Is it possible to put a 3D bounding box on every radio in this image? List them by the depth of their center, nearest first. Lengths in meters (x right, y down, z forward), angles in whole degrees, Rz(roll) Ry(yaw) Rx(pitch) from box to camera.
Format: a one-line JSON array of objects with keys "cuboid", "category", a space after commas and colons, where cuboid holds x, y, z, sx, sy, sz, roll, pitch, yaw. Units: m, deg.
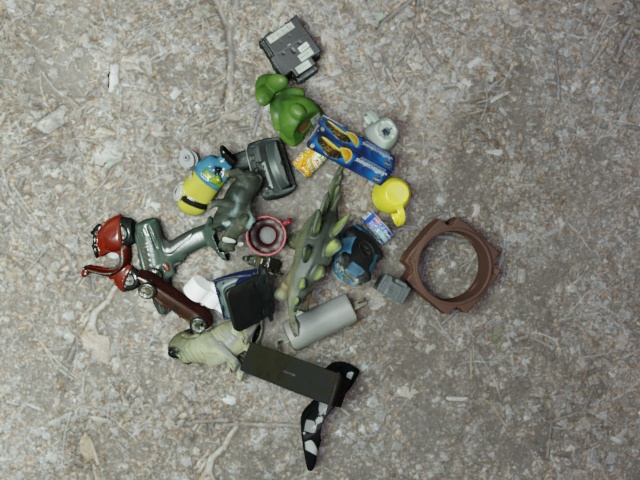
[{"cuboid": [-0.051, 0.304, 1.212, 0.230, 0.131, 0.073, 16, 76, 22], "category": "radio"}]

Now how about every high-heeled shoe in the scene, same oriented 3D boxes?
[{"cuboid": [0.026, 0.415, 1.277, 0.145, 0.086, 0.248, -2, 87, -4], "category": "high-heeled shoe"}]

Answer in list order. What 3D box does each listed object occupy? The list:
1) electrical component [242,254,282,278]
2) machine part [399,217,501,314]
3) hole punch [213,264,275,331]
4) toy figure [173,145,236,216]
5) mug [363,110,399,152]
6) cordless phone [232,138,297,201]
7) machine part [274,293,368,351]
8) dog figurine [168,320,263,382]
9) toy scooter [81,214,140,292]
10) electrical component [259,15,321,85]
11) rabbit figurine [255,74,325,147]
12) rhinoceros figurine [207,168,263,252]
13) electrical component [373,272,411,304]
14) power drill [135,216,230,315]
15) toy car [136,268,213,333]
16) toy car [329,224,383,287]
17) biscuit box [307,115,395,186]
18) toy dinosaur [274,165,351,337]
[{"cuboid": [-0.130, 0.061, 1.264, 0.078, 0.102, 0.045, 5, 83, 20], "category": "electrical component"}, {"cuboid": [0.310, 0.061, 1.288, 0.201, 0.087, 0.201, 40, 87, -2], "category": "machine part"}, {"cuboid": [-0.171, 0.128, 1.206, 0.116, 0.092, 0.142, -23, 111, -31], "category": "hole punch"}, {"cuboid": [-0.264, -0.133, 1.244, 0.180, 0.082, 0.089, -41, 87, 13], "category": "toy figure"}, {"cuboid": [0.144, -0.259, 1.266, 0.081, 0.107, 0.109, -28, 94, -4], "category": "mug"}, {"cuboid": [-0.161, -0.155, 1.277, 0.184, 0.089, 0.146, -17, 93, 9], "category": "cordless phone"}, {"cuboid": [0.001, 0.194, 1.278, 0.243, 0.079, 0.079, -26, 92, -1], "category": "machine part"}, {"cuboid": [-0.246, 0.225, 1.264, 0.191, 0.121, 0.172, 19, 54, 15], "category": "dog figurine"}, {"cuboid": [-0.494, 0.033, 1.255, 0.135, 0.075, 0.183, -4, 95, -1], "category": "toy scooter"}, {"cuboid": [-0.065, -0.442, 1.279, 0.115, 0.058, 0.134, -33, 92, 0], "category": "electrical component"}, {"cuboid": [-0.096, -0.318, 1.246, 0.170, 0.159, 0.121, 45, 98, 13], "category": "rabbit figurine"}, {"cuboid": [-0.187, -0.067, 1.206, 0.112, 0.073, 0.190, 19, 83, 12], "category": "rhinoceros figurine"}, {"cuboid": [0.173, 0.114, 1.264, 0.075, 0.119, 0.047, 30, 89, -5], "category": "electrical component"}, {"cuboid": [-0.321, 0.045, 1.264, 0.207, 0.086, 0.231, -18, 100, 4], "category": "power drill"}, {"cuboid": [-0.328, 0.137, 1.205, 0.202, 0.089, 0.053, 37, 107, -20], "category": "toy car"}, {"cuboid": [0.073, 0.049, 1.263, 0.109, 0.103, 0.162, 39, 44, -15], "category": "toy car"}, {"cuboid": [0.073, -0.202, 1.229, 0.202, 0.063, 0.059, 26, 48, -14], "category": "biscuit box"}, {"cuboid": [-0.003, -0.004, 1.217, 0.105, 0.198, 0.471, 21, 57, -14], "category": "toy dinosaur"}]
